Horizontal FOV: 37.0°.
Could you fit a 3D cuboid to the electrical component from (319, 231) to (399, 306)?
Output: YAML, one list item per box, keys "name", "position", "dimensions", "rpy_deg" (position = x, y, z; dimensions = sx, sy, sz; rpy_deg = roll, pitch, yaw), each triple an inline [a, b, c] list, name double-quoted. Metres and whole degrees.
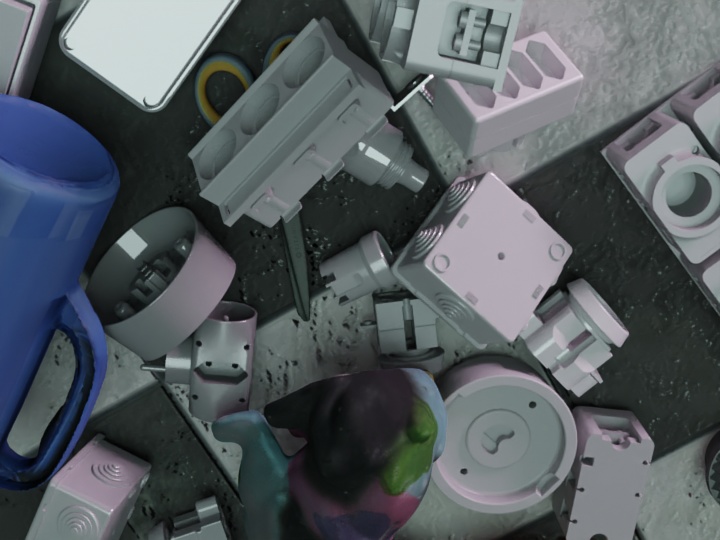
- name: "electrical component"
  position: [0.000, 0.000, 0.750]
  dimensions: [0.046, 0.040, 0.040]
  rpy_deg: [-27, 107, 12]

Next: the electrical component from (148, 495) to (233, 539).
- name: "electrical component"
  position: [-0.126, 0.206, 0.806]
  dimensions: [0.055, 0.048, 0.066]
  rpy_deg: [-18, 108, -5]

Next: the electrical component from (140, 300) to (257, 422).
- name: "electrical component"
  position: [-0.115, 0.063, 0.761]
  dimensions: [0.079, 0.043, 0.077]
  rpy_deg: [5, 108, -5]

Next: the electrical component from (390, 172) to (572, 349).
- name: "electrical component"
  position: [0.084, -0.007, 0.728]
  dimensions: [0.100, 0.048, 0.099]
  rpy_deg: [41, 71, -14]

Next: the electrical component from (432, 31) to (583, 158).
- name: "electrical component"
  position: [0.094, -0.104, 0.712]
  dimensions: [0.083, 0.047, 0.075]
  rpy_deg: [-24, 152, -17]

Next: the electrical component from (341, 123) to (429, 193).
- name: "electrical component"
  position: [0.017, -0.075, 0.724]
  dimensions: [0.062, 0.043, 0.043]
  rpy_deg: [31, 104, -13]

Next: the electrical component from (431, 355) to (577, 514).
- name: "electrical component"
  position: [0.097, 0.114, 0.780]
  dimensions: [0.108, 0.060, 0.108]
  rpy_deg: [-1, 108, -3]

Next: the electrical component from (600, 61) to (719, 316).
- name: "electrical component"
  position: [0.268, -0.037, 0.741]
  dimensions: [0.105, 0.060, 0.186]
  rpy_deg: [-38, 106, 9]

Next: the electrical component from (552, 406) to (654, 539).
- name: "electrical component"
  position: [0.178, 0.151, 0.799]
  dimensions: [0.050, 0.055, 0.089]
  rpy_deg: [6, 107, -5]

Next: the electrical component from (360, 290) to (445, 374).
- name: "electrical component"
  position: [0.034, 0.045, 0.763]
  dimensions: [0.066, 0.048, 0.055]
  rpy_deg: [-7, 101, -1]

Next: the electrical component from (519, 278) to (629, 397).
- name: "electrical component"
  position: [0.152, 0.043, 0.763]
  dimensions: [0.057, 0.058, 0.078]
  rpy_deg: [-41, 105, 13]

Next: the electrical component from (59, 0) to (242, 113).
- name: "electrical component"
  position: [-0.127, -0.166, 0.680]
  dimensions: [0.078, 0.057, 0.113]
  rpy_deg: [36, 103, -13]

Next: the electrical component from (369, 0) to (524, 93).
- name: "electrical component"
  position: [0.049, -0.173, 0.619]
  dimensions: [0.060, 0.186, 0.105]
  rpy_deg: [11, 107, -6]

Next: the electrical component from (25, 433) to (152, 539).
- name: "electrical component"
  position: [-0.196, 0.177, 0.765]
  dimensions: [0.048, 0.099, 0.099]
  rpy_deg: [26, 105, 2]

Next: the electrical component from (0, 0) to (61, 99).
- name: "electrical component"
  position: [-0.237, -0.140, 0.680]
  dimensions: [0.062, 0.061, 0.096]
  rpy_deg: [21, 106, -9]

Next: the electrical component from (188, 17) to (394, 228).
- name: "electrical component"
  position: [-0.043, -0.088, 0.678]
  dimensions: [0.121, 0.078, 0.063]
  rpy_deg: [-43, 132, 20]

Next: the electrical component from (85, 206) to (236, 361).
- name: "electrical component"
  position: [-0.133, 0.009, 0.717]
  dimensions: [0.099, 0.099, 0.064]
  rpy_deg: [-42, 111, 10]
